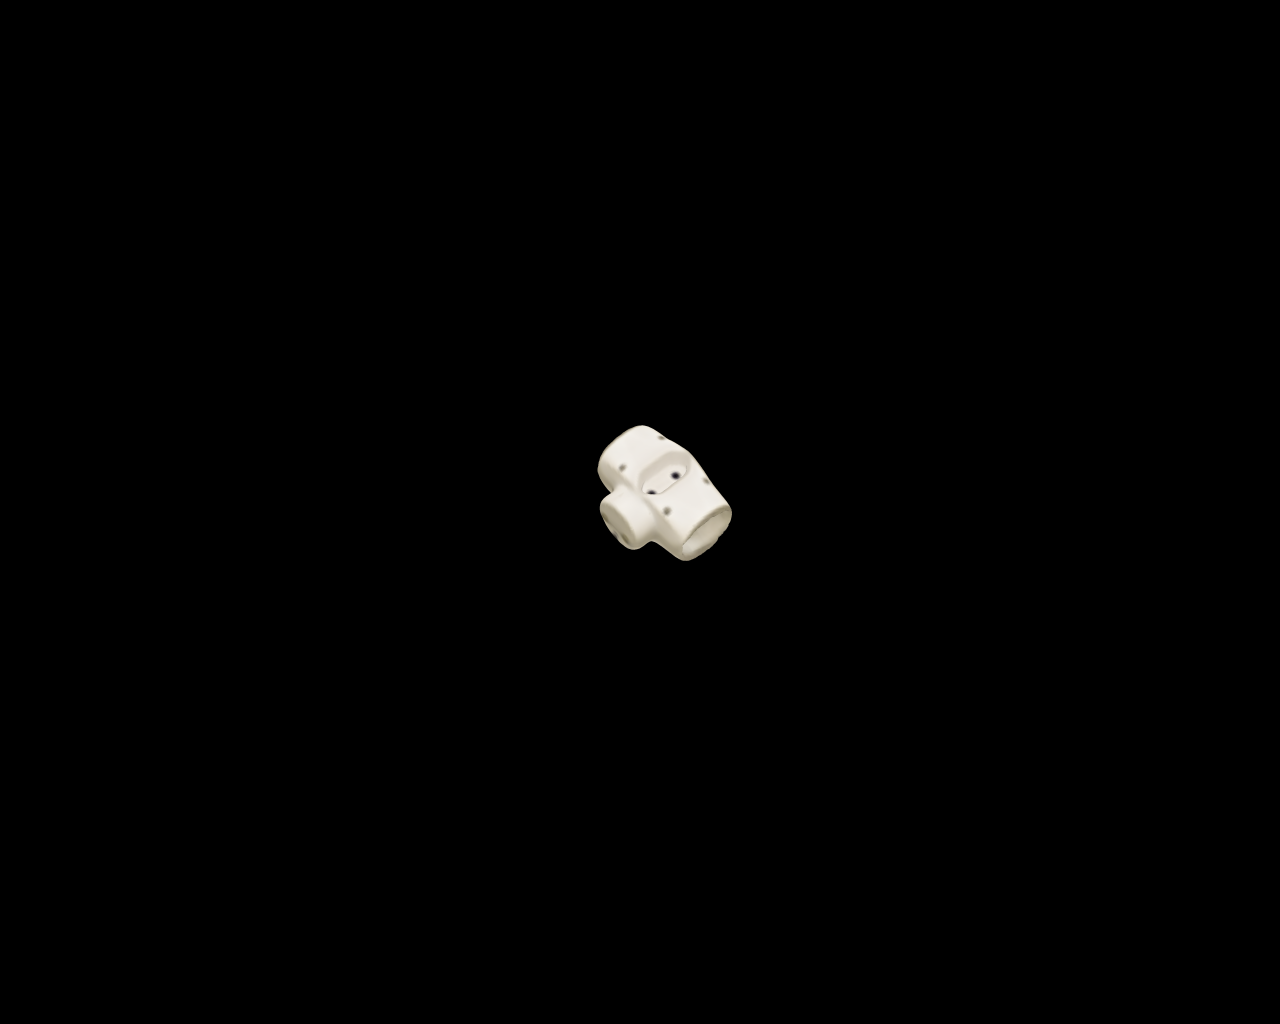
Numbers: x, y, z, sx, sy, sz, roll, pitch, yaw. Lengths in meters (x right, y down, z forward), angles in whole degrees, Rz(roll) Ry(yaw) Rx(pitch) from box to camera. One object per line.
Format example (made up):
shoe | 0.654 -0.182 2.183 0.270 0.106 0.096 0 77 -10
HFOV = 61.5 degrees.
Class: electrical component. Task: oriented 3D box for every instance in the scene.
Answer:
electrical component | 0.001 -0.003 0.650 0.079 0.077 0.043 -36 -24 -18
